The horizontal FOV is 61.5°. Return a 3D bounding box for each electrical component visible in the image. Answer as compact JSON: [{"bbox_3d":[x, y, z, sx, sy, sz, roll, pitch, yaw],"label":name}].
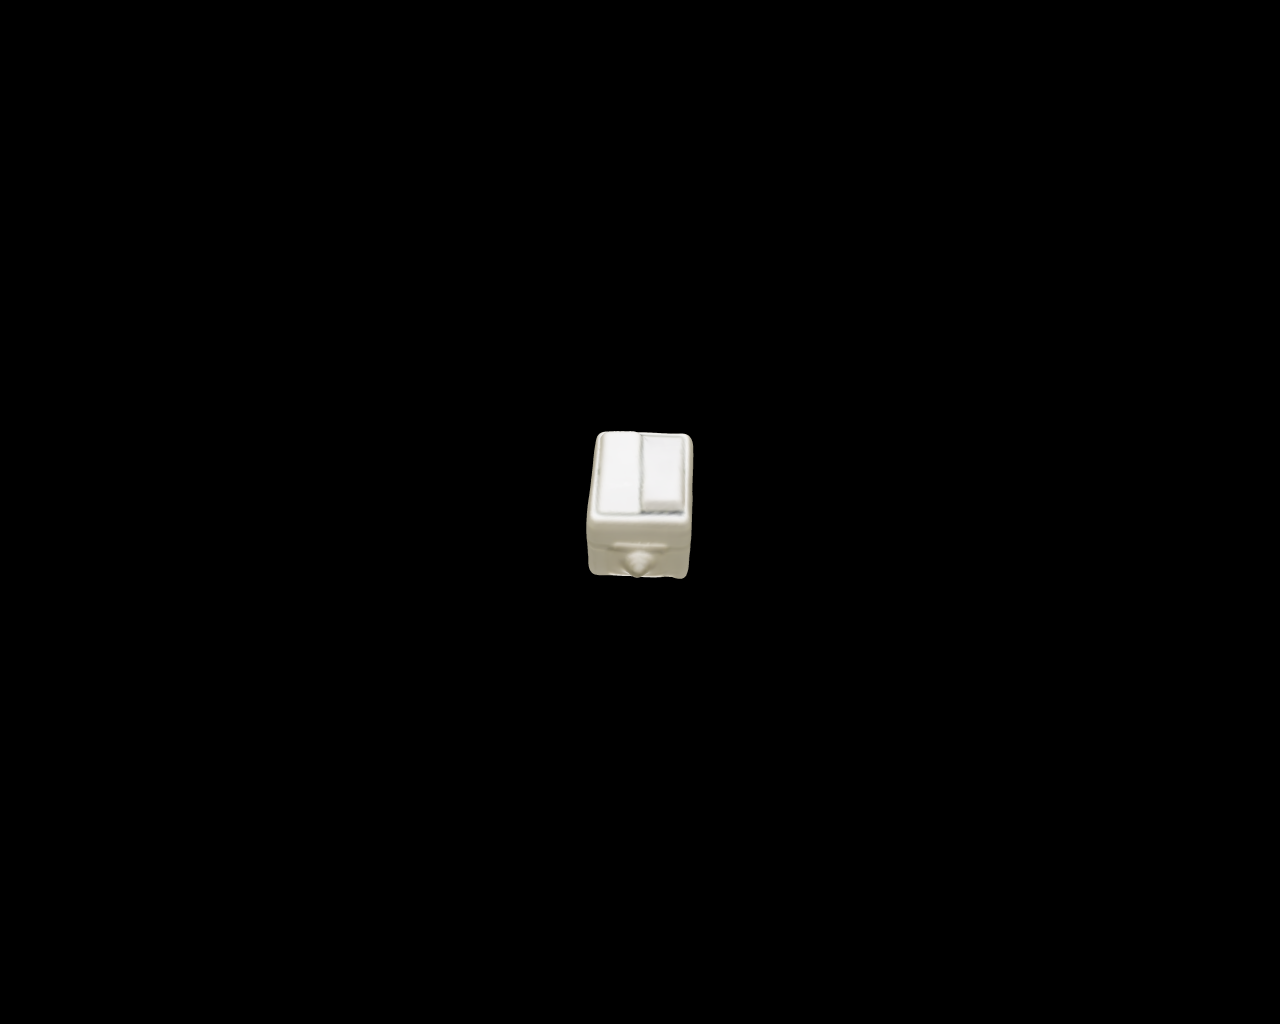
[{"bbox_3d":[0.001,-0.003,0.650,0.062,0.096,0.061,2,-43,2],"label":"electrical component"}]
